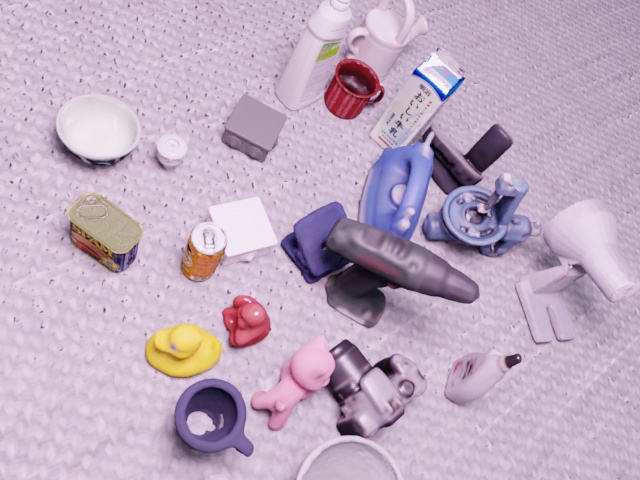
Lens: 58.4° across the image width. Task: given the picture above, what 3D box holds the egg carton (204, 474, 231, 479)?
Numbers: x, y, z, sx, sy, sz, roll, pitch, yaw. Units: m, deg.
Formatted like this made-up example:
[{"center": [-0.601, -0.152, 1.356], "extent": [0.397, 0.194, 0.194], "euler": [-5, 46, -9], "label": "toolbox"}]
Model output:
[{"center": [-0.142, 0.374, 0.708], "extent": [0.107, 0.069, 0.150], "euler": [-6, 68, -25], "label": "egg carton"}]

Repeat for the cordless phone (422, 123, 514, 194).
[{"center": [0.280, -0.186, 1.096], "extent": [0.147, 0.184, 0.094], "euler": [46, 57, 4], "label": "cordless phone"}]

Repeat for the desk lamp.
[{"center": [0.462, 0.058, 1.033], "extent": [0.118, 0.213, 0.203], "euler": [-2, 66, -23], "label": "desk lamp"}]

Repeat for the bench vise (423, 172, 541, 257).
[{"center": [0.317, -0.057, 1.026], "extent": [0.208, 0.219, 0.121], "euler": [-8, 68, -26], "label": "bench vise"}]

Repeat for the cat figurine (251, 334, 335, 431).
[{"center": [-0.028, 0.199, 0.814], "extent": [0.067, 0.117, 0.128], "euler": [43, 57, 3], "label": "cat figurine"}]

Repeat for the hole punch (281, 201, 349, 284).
[{"center": [0.009, 0.003, 0.944], "extent": [0.109, 0.091, 0.101], "euler": [-31, 79, -32], "label": "hole punch"}]

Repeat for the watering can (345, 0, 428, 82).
[{"center": [0.136, -0.419, 1.147], "extent": [0.101, 0.193, 0.173], "euler": [48, 57, 5], "label": "watering can"}]

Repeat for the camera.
[{"center": [0.073, 0.209, 0.862], "extent": [0.143, 0.100, 0.137], "euler": [-32, 80, -32], "label": "camera"}]

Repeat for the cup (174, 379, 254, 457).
[{"center": [-0.140, 0.246, 0.757], "extent": [0.118, 0.094, 0.092], "euler": [41, 57, 1], "label": "cup"}]

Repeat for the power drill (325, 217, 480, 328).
[{"center": [0.100, 0.060, 0.884], "extent": [0.230, 0.208, 0.076], "euler": [30, 57, -6], "label": "power drill"}]

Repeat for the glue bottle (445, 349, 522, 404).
[{"center": [0.260, 0.205, 0.899], "extent": [0.037, 0.173, 0.078], "euler": [29, 58, -7], "label": "glue bottle"}]

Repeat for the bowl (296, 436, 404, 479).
[{"center": [0.032, 0.359, 0.785], "extent": [0.168, 0.074, 0.167], "euler": [10, 62, -18], "label": "bowl"}]

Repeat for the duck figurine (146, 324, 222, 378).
[{"center": [-0.185, 0.145, 0.795], "extent": [0.105, 0.086, 0.077], "euler": [8, 62, -19], "label": "duck figurine"}]

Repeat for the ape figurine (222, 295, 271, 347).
[{"center": [-0.104, 0.116, 0.839], "extent": [0.076, 0.092, 0.078], "euler": [26, 58, -9], "label": "ape figurine"}]

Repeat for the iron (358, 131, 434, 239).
[{"center": [0.146, -0.069, 1.007], "extent": [0.119, 0.141, 0.258], "euler": [23, 58, -11], "label": "iron"}]
